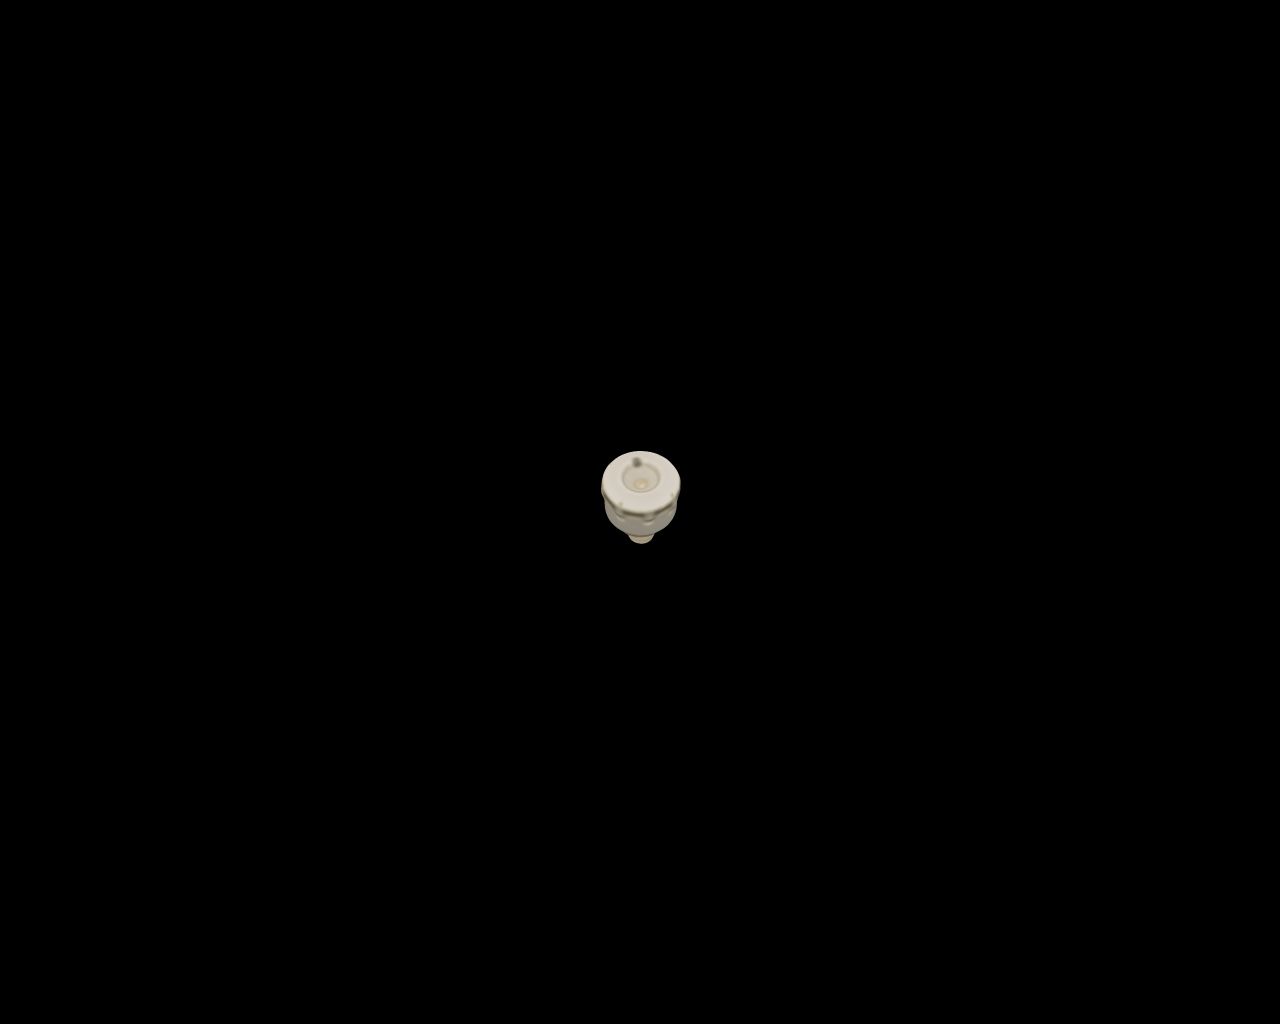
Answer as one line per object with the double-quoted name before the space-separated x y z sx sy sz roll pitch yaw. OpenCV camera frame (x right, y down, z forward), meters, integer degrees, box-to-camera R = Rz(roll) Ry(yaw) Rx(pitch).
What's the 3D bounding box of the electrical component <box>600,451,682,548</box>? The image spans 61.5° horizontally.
"electrical component" 0.001 -0.003 0.650 0.048 0.048 0.062 0 -36 0
